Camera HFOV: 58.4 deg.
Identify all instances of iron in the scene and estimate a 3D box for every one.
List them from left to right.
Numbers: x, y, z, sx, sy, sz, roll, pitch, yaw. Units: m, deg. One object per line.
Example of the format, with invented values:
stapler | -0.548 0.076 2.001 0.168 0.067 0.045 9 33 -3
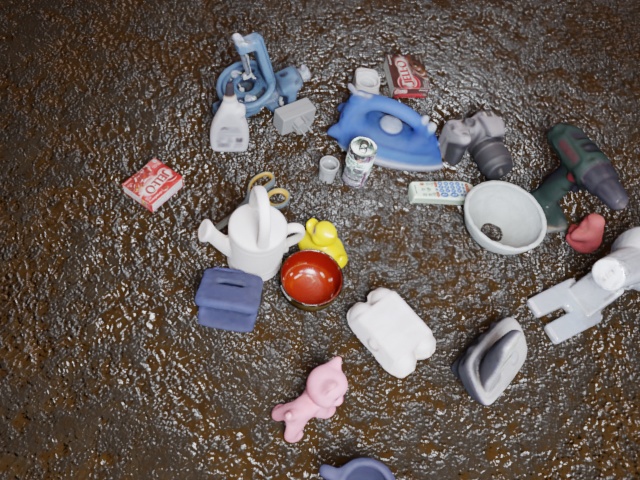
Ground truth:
iron | 0.154 -0.236 1.189 0.258 0.141 0.119 19 57 1

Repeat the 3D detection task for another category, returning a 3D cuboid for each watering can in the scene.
watering can | -0.113 -0.012 0.969 0.173 0.194 0.100 -25 66 -23

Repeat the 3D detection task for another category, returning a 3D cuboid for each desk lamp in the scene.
desk lamp | 0.516 0.076 1.023 0.204 0.213 0.117 -21 65 -22

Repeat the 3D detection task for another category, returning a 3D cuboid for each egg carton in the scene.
egg carton | 0.121 0.158 0.983 0.107 0.069 0.150 -34 70 -26

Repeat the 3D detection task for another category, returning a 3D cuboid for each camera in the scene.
camera | 0.347 -0.202 1.229 0.143 0.101 0.136 -11 61 -17

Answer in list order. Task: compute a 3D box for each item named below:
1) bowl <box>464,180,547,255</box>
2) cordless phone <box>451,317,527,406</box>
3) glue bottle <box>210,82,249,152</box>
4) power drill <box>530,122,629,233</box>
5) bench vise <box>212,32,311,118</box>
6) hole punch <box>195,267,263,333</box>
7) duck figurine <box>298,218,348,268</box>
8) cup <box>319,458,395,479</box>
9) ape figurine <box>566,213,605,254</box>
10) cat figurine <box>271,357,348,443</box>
bowl | 0.357 -0.033 1.142 0.167 0.075 0.167 5 58 -8
cordless phone | 0.304 0.179 0.936 0.094 0.185 0.148 40 60 14
glue bottle | -0.174 -0.239 1.110 0.078 0.173 0.037 -1 59 -11
power drill | 0.498 -0.107 1.135 0.076 0.208 0.229 -6 60 -14
bench vise | -0.121 -0.343 1.156 0.208 0.220 0.121 -38 71 -28
hole punch | -0.153 0.090 0.960 0.108 0.091 0.101 9 57 -5
duck figurine | 0.010 0.004 1.047 0.104 0.086 0.078 43 61 16
cup | 0.046 0.365 0.827 0.117 0.095 0.092 25 58 5
ape figurine | 0.543 -0.020 1.159 0.078 0.092 0.076 -15 62 -18
cat figurine | -0.008 0.241 0.879 0.128 0.118 0.067 -32 69 -26
